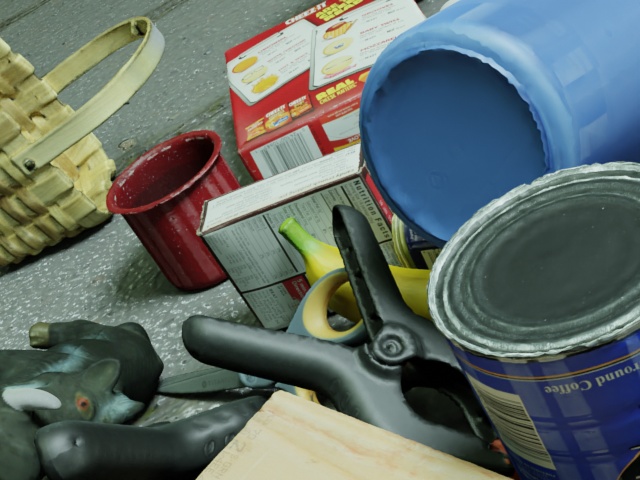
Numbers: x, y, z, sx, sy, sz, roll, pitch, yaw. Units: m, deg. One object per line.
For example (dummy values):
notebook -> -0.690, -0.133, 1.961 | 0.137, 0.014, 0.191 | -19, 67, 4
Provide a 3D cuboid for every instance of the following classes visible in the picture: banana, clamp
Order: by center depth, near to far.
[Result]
clamp -> 0.020, 0.061, 0.503 | 0.120, 0.039, 0.172 | -33, 58, -21
clamp -> -0.087, 0.112, 0.504 | 0.165, 0.036, 0.209 | -35, -19, 33
banana -> 0.067, 0.024, 0.572 | 0.198, 0.069, 0.037 | 1, 46, 31

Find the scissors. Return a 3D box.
scissors -> -0.028, 0.058, 0.612 | 0.202, 0.016, 0.096 | 7, 87, 45

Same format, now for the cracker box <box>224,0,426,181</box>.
cracker box -> 0.016, -0.121, 0.834 | 0.164, 0.072, 0.214 | -25, 29, 6

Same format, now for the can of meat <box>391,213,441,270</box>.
can of meat -> 0.099, -0.021, 0.625 | 0.084, 0.057, 0.102 | -8, 37, 30

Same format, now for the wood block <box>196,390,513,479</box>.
wood block -> 0.040, 0.140, 0.399 | 0.206, 0.090, 0.090 | 12, 50, 49

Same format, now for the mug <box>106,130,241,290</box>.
mug -> -0.099, -0.021, 0.772 | 0.093, 0.081, 0.117 | -42, 32, -18

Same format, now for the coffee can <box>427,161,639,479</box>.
coffee can -> 0.114, 0.056, 0.408 | 0.103, 0.140, 0.103 | -22, 31, 14

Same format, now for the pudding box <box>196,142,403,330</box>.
pudding box -> -0.004, 0.001, 0.647 | 0.114, 0.090, 0.039 | -20, 32, 18

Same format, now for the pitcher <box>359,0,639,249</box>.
pitcher -> 0.136, -0.076, 0.529 | 0.149, 0.145, 0.242 | 6, 27, 39
